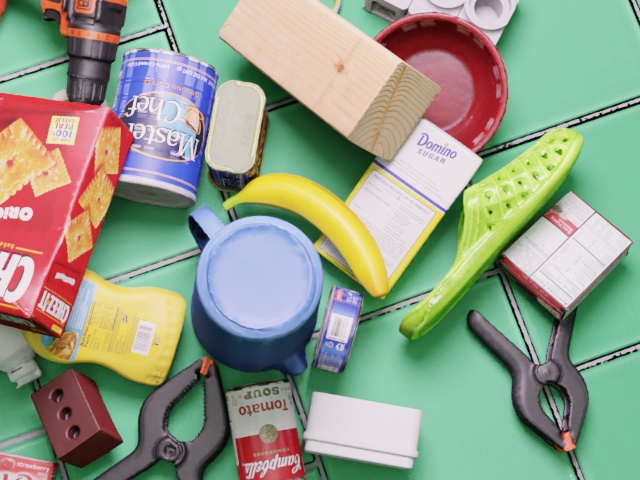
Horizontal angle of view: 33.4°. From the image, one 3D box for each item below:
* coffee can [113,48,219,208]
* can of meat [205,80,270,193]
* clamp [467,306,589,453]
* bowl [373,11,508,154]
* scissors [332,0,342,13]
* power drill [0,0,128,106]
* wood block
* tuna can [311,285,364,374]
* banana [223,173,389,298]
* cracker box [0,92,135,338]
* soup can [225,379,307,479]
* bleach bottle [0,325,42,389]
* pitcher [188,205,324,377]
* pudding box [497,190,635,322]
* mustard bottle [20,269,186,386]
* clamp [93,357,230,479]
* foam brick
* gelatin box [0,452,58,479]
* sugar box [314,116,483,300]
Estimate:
[{"bbox_3d":[-0.166,-0.114,1.101,0.103,0.103,0.140,10,80,0],"label":"coffee can"},{"bbox_3d":[-0.087,-0.108,1.111,0.057,0.084,0.102,9,80,0],"label":"can of meat"},{"bbox_3d":[0.238,0.130,1.103,0.120,0.039,0.171,-24,81,-2],"label":"clamp"},{"bbox_3d":[0.117,-0.157,1.124,0.162,0.055,0.162,2,99,10],"label":"bowl"},{"bbox_3d":[-0.007,-0.324,1.184,0.096,0.016,0.201,16,81,0],"label":"scissors"},{"bbox_3d":[-0.289,-0.235,1.108,0.188,0.057,0.184,13,97,20],"label":"power drill"},{"bbox_3d":[0.006,-0.179,1.072,0.206,0.090,0.091,42,103,31],"label":"wood block"},{"bbox_3d":[0.018,0.091,1.079,0.034,0.086,0.086,15,80,0],"label":"tuna can"},{"bbox_3d":[-0.002,-0.017,1.076,0.198,0.037,0.070,30,102,19],"label":"banana"},{"bbox_3d":[-0.291,-0.031,1.012,0.164,0.072,0.213,11,71,20],"label":"cracker box"},{"bbox_3d":[-0.055,0.195,1.069,0.068,0.068,0.102,-9,80,-3],"label":"soup can"},{"bbox_3d":[-0.347,0.031,1.094,0.102,0.068,0.251,-27,86,-14],"label":"bleach bottle"},{"bbox_3d":[-0.066,0.043,1.005,0.149,0.243,0.145,12,79,-2],"label":"pitcher"},{"bbox_3d":[0.254,0.015,1.106,0.113,0.039,0.090,-42,73,-15],"label":"pudding box"},{"bbox_3d":[-0.237,0.078,1.062,0.191,0.058,0.096,16,93,-17],"label":"mustard bottle"},{"bbox_3d":[-0.160,0.216,1.079,0.164,0.036,0.210,14,82,3],"label":"clamp"},{"bbox_3d":[-0.242,0.178,1.062,0.053,0.051,0.078,-34,63,1],"label":"foam brick"},{"bbox_3d":[-0.316,0.253,1.072,0.089,0.030,0.073,11,80,0],"label":"gelatin box"},{"bbox_3d":[0.080,-0.037,1.097,0.093,0.048,0.176,36,99,4],"label":"sugar box"}]
